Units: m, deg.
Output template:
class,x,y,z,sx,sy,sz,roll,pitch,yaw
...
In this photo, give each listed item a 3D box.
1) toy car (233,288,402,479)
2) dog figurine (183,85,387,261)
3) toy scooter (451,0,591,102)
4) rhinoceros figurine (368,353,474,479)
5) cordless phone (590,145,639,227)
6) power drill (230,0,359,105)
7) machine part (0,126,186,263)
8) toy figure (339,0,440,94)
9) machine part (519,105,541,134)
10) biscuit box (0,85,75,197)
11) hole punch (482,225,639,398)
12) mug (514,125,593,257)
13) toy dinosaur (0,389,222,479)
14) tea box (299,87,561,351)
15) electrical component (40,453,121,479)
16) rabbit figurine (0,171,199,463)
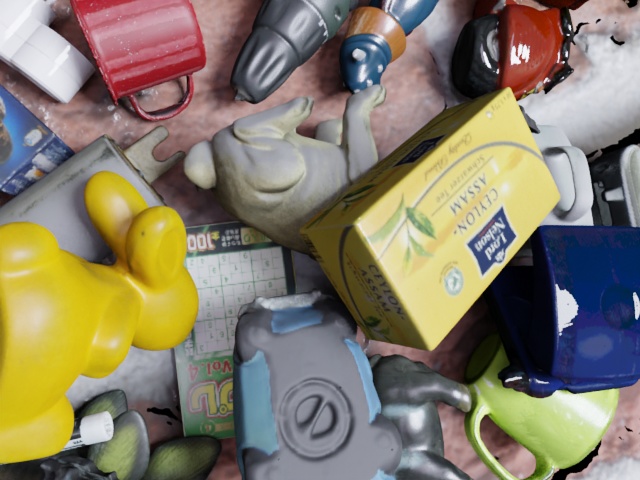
class,x,y,z,sx,sy,sz,roll,pitch,yaw
toy car,-0.017,0.123,0.391,0.109,0.103,0.161,-8,69,-23
dog figurine,0.002,-0.002,0.414,0.172,0.121,0.190,-17,89,-13
toy scooter,0.192,-0.203,0.483,0.135,0.075,0.183,5,81,-7
rhinoceros figurine,0.064,0.189,0.435,0.112,0.073,0.190,6,85,-9
cordless phone,0.282,-0.012,0.425,0.089,0.184,0.146,-11,88,-4
power drill,-0.053,-0.256,0.450,0.207,0.086,0.232,42,80,1
machine part,-0.207,-0.001,0.410,0.243,0.079,0.079,-40,92,-9
toy figure,0.061,-0.189,0.469,0.064,0.058,0.154,40,78,-28
machine part,0.117,-0.064,0.459,0.084,0.039,0.139,46,110,2
biscuit box,-0.291,-0.121,0.415,0.202,0.063,0.059,42,80,-3
hole punch,0.200,0.050,0.404,0.142,0.092,0.116,2,55,-20
mug,0.187,-0.047,0.458,0.081,0.109,0.107,-2,75,-2
toy dinosaur,-0.138,0.235,0.381,0.471,0.105,0.198,37,82,0
tea box,0.081,-0.018,0.367,0.169,0.068,0.098,-43,109,-28
electrical component,-0.135,0.209,0.311,0.115,0.058,0.134,19,72,3
rabbit figurine,-0.152,0.037,0.365,0.122,0.173,0.162,27,101,33
